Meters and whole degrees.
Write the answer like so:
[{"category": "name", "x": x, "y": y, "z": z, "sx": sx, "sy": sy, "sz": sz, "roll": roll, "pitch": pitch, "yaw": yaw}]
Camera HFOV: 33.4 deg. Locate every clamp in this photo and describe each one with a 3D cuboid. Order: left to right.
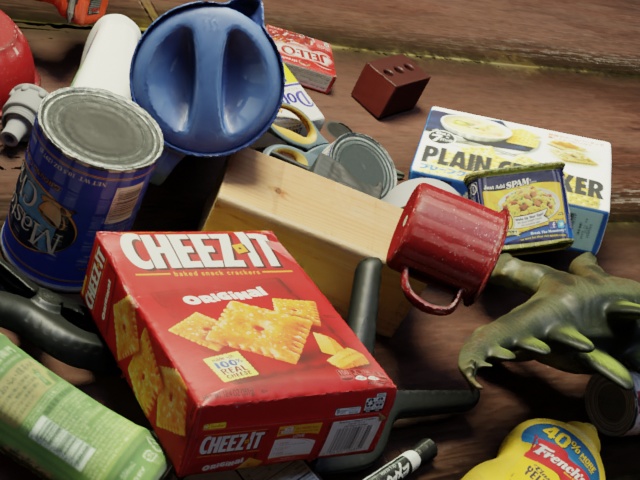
[{"category": "clamp", "x": -0.223, "y": 0.052, "z": 0.830, "sx": 0.171, "sy": 0.039, "sz": 0.120, "roll": 31, "pitch": 17, "yaw": -22}, {"category": "clamp", "x": 0.032, "y": 0.119, "z": 0.894, "sx": 0.209, "sy": 0.036, "sz": 0.164, "roll": -32, "pitch": 90, "yaw": -38}]

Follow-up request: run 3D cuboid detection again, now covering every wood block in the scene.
[{"category": "wood block", "x": -0.006, "y": 0.001, "z": 1.002, "sx": 0.206, "sy": 0.090, "sz": 0.090, "roll": 22, "pitch": 38, "yaw": -10}]

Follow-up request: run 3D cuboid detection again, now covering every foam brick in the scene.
[{"category": "foam brick", "x": 0.087, "y": -0.191, "z": 1.319, "sx": 0.053, "sy": 0.051, "sz": 0.078, "roll": 44, "pitch": 39, "yaw": 20}]

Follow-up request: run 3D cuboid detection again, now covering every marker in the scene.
[{"category": "marker", "x": 0.058, "y": 0.193, "z": 0.876, "sx": 0.020, "sy": 0.020, "sz": 0.120, "roll": 45, "pitch": 39, "yaw": 21}]

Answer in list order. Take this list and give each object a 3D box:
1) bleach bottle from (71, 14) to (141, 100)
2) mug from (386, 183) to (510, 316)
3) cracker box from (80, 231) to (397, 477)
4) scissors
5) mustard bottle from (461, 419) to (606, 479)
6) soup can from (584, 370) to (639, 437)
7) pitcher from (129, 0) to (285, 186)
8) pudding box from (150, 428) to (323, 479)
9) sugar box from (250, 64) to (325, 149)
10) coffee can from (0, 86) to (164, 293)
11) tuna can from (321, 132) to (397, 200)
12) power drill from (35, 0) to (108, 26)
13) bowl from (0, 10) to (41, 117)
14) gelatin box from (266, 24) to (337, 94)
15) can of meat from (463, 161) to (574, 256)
[{"category": "bleach bottle", "x": -0.216, "y": -0.152, "z": 1.055, "sx": 0.068, "sy": 0.103, "sz": 0.251, "roll": 20, "pitch": 29, "yaw": -16}, {"category": "mug", "x": 0.105, "y": 0.011, "z": 0.924, "sx": 0.081, "sy": 0.093, "sz": 0.117, "roll": 22, "pitch": 65, "yaw": -2}, {"category": "cracker box", "x": -0.066, "y": 0.073, "z": 0.802, "sx": 0.163, "sy": 0.072, "sz": 0.214, "roll": 0, "pitch": 33, "yaw": -33}, {"category": "scissors", "x": 0.010, "y": -0.078, "z": 1.157, "sx": 0.201, "sy": 0.016, "sz": 0.096, "roll": 31, "pitch": 65, "yaw": -30}, {"category": "mustard bottle", "x": 0.192, "y": 0.206, "z": 0.914, "sx": 0.096, "sy": 0.058, "sz": 0.191, "roll": 43, "pitch": 38, "yaw": 17}, {"category": "soup can", "x": 0.319, "y": 0.156, "z": 1.047, "sx": 0.102, "sy": 0.069, "sz": 0.068, "roll": 0, "pitch": 45, "yaw": -32}, {"category": "pitcher", "x": -0.119, "y": -0.148, "z": 1.020, "sx": 0.149, "sy": 0.145, "sz": 0.243, "roll": -17, "pitch": 12, "yaw": -5}, {"category": "pudding box", "x": -0.065, "y": 0.170, "z": 0.793, "sx": 0.089, "sy": 0.039, "sz": 0.113, "roll": -27, "pitch": 64, "yaw": -32}, {"category": "sugar box", "x": -0.077, "y": -0.178, "z": 1.203, "sx": 0.093, "sy": 0.048, "sz": 0.176, "roll": -9, "pitch": 49, "yaw": -39}, {"category": "coffee can", "x": -0.198, "y": -0.040, "z": 0.882, "sx": 0.102, "sy": 0.140, "sz": 0.103, "roll": 18, "pitch": 38, "yaw": -15}, {"category": "tuna can", "x": 0.038, "y": -0.069, "z": 1.134, "sx": 0.086, "sy": 0.034, "sz": 0.086, "roll": 15, "pitch": 61, "yaw": -29}, {"category": "power drill", "x": -0.315, "y": -0.273, "z": 1.101, "sx": 0.187, "sy": 0.057, "sz": 0.184, "roll": 13, "pitch": 17, "yaw": -2}, {"category": "bowl", "x": -0.346, "y": -0.189, "z": 1.035, "sx": 0.162, "sy": 0.055, "sz": 0.162, "roll": 18, "pitch": 38, "yaw": -15}, {"category": "gelatin box", "x": -0.027, "y": -0.221, "z": 1.299, "sx": 0.089, "sy": 0.030, "sz": 0.073, "roll": 14, "pitch": 39, "yaw": -18}, {"category": "can of meat", "x": 0.202, "y": -0.029, "z": 1.080, "sx": 0.102, "sy": 0.057, "sz": 0.084, "roll": -7, "pitch": 81, "yaw": 0}]
